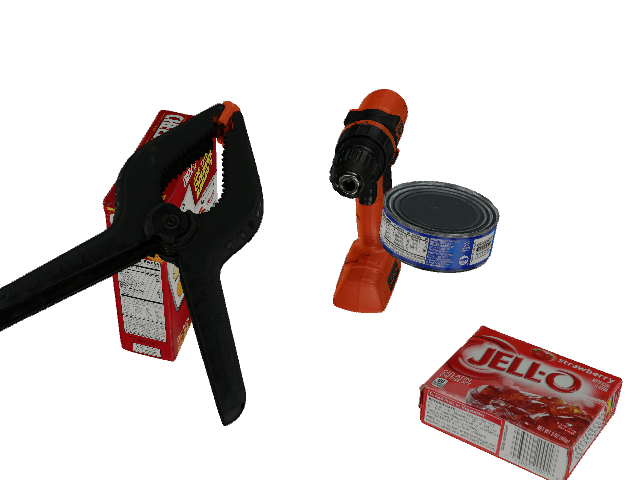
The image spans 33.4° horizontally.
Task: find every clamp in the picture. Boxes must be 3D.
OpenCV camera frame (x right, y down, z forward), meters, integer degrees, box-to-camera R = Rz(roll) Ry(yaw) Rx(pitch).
[{"bbox_3d":[-0.085,0.005,0.658,0.164,0.209,0.036,27,-29,6],"label":"clamp"}]

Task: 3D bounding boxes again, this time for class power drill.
[{"bbox_3d":[0.044,-0.029,0.994,0.057,0.188,0.184,9,30,12],"label":"power drill"}]

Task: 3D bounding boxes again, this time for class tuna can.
[{"bbox_3d":[0.087,-0.011,0.788,0.086,0.034,0.086,5,29,-3],"label":"tuna can"}]

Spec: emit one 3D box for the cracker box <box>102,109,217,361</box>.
[{"bbox_3d":[-0.165,-0.005,1.136,0.072,0.214,0.164,11,43,9],"label":"cracker box"}]

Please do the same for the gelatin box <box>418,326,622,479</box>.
[{"bbox_3d":[0.110,0.087,0.589,0.089,0.030,0.073,21,35,29],"label":"gelatin box"}]
